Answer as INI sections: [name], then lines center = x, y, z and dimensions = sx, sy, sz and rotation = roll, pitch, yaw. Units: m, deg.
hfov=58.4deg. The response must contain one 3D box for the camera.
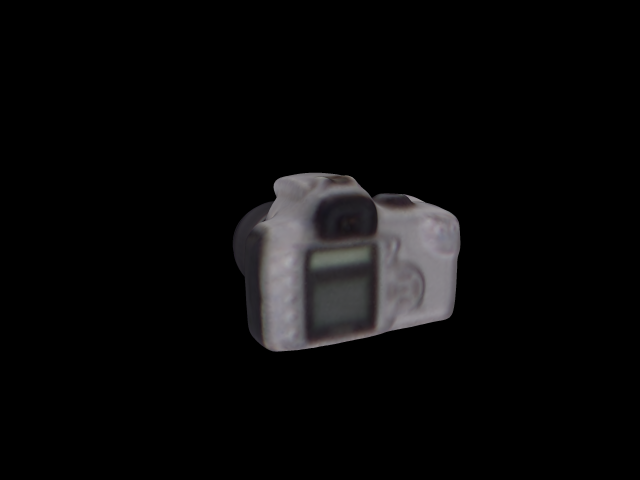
[camera]
center = 0.004, 0.001, 0.400
dimensions = 0.143, 0.101, 0.136
rotation = -6, 13, -27
